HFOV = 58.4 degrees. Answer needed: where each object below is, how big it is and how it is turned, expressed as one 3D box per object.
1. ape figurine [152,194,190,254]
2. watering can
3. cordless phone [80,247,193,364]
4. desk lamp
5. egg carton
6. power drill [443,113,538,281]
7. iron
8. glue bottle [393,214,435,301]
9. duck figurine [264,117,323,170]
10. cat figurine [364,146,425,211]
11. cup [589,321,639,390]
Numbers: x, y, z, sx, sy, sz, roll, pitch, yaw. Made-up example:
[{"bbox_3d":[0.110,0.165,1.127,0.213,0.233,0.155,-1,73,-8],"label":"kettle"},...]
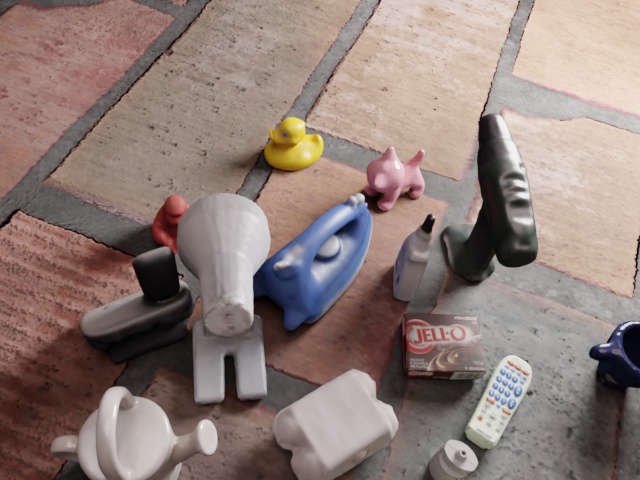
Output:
[{"bbox_3d":[-0.219,-0.033,0.871,0.078,0.092,0.076,-6,57,-11],"label":"ape figurine"},{"bbox_3d":[-0.207,0.225,0.639,0.173,0.194,0.100,-19,60,-18],"label":"watering can"},{"bbox_3d":[-0.243,0.072,0.742,0.148,0.185,0.094,-24,62,-20],"label":"cordless phone"},{"bbox_3d":[-0.118,0.077,0.736,0.118,0.213,0.203,-4,57,-9],"label":"desk lamp"},{"bbox_3d":[0.021,0.239,0.732,0.150,0.069,0.107,-27,63,-22],"label":"egg carton"},{"bbox_3d":[0.253,-0.043,0.864,0.075,0.208,0.229,-3,57,-8],"label":"power drill"},{"bbox_3d":[0.008,0.003,0.844,0.118,0.141,0.259,35,60,16],"label":"iron"},{"bbox_3d":[0.140,0.018,0.831,0.037,0.173,0.078,9,56,0],"label":"glue bottle"},{"bbox_3d":[-0.044,-0.174,0.990,0.105,0.086,0.077,-9,58,-12],"label":"duck figurine"},{"bbox_3d":[0.123,-0.111,0.948,0.128,0.118,0.067,-27,63,-22],"label":"cat figurine"},{"bbox_3d":[0.424,0.173,0.809,0.118,0.095,0.091,2,56,-5],"label":"cup"}]
